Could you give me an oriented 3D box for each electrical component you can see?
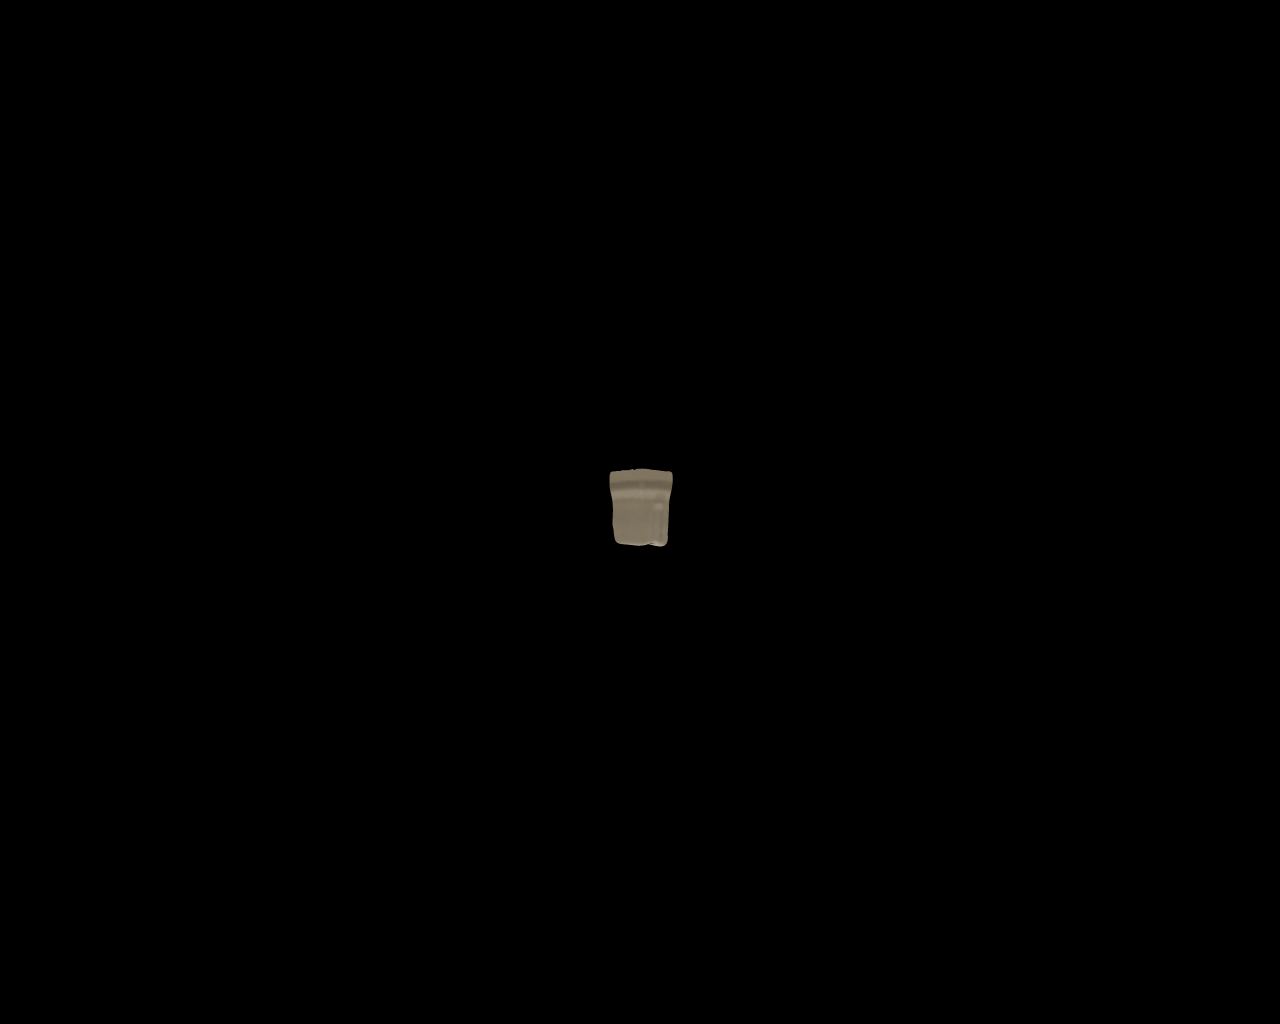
[{"bbox_3d":[0.001,-0.003,0.650,0.040,0.046,0.040,0,-4,0],"label":"electrical component"}]
